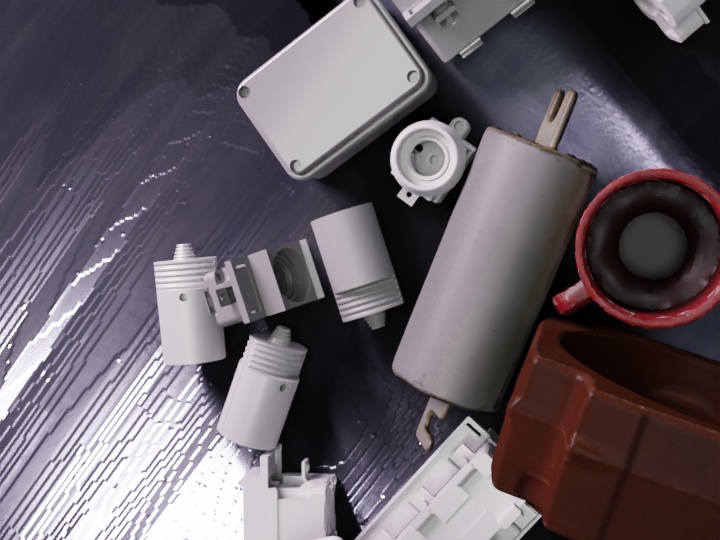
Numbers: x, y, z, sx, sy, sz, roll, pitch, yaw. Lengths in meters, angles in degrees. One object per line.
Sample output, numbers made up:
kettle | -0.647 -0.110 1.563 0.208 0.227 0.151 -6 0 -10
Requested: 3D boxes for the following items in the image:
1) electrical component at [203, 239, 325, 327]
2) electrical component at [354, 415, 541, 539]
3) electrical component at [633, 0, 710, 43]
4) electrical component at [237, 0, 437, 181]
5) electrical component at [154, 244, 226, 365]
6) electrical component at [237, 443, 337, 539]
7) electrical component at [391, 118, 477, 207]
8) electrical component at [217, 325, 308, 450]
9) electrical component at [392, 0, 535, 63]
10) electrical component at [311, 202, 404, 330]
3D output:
electrical component | -0.066 0.010 0.720 0.064 0.081 0.042 -17 90 35
electrical component | 0.059 0.168 0.706 0.079 0.063 0.121 42 101 7
electrical component | 0.193 -0.187 0.654 0.057 0.058 0.078 -41 110 7
electrical component | -0.015 -0.119 0.705 0.113 0.057 0.078 -36 86 12
electrical component | -0.118 0.022 0.744 0.043 0.043 0.081 -5 93 12
electrical component | -0.048 0.164 0.740 0.064 0.042 0.081 1 94 10
electrical component | 0.046 -0.071 0.696 0.048 0.055 0.066 37 100 7
electrical component | -0.065 0.077 0.736 0.043 0.043 0.081 21 97 10
electrical component | 0.081 -0.192 0.673 0.121 0.078 0.063 -37 115 12
electrical component | 0.000 0.000 0.717 0.043 0.043 0.081 -18 90 13
